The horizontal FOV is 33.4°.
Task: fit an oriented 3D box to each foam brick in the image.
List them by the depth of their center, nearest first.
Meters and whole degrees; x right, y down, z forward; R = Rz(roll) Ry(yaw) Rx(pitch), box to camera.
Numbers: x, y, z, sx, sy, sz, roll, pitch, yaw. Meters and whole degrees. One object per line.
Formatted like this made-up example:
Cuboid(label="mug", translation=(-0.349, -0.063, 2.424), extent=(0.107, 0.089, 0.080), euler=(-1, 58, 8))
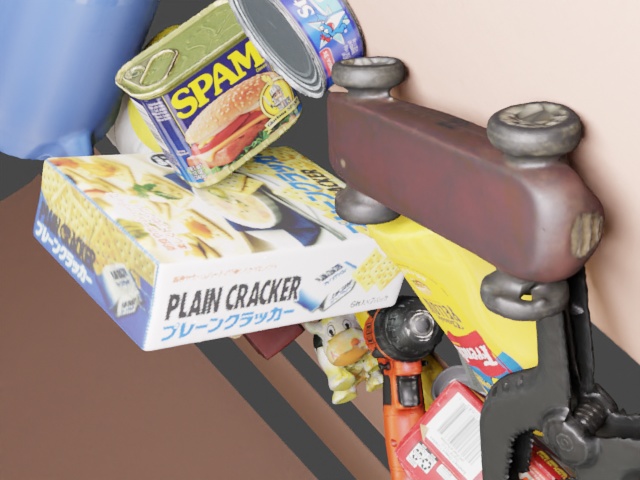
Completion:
Cuboid(label="foam brick", translation=(-0.064, 0.078, 1.113), extent=(0.078, 0.051, 0.053), euler=(51, 169, -13))

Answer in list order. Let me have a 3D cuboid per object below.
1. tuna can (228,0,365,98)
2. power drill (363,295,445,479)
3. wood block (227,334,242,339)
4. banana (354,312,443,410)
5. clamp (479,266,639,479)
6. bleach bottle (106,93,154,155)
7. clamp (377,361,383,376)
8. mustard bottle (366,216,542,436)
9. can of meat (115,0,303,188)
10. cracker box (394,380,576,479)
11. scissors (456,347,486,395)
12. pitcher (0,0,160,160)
Cuboid(label="tuna can", translation=(-0.014, -0.122, 0.591), extent=(0.086, 0.033, 0.086), euler=(47, 169, 12))
Cuboid(label="power drill", translation=(0.073, 0.137, 0.835), extent=(0.184, 0.057, 0.187), euler=(111, 156, -84))
Cuboid(label="wood block", translation=(-0.103, 0.021, 1.002), extent=(0.091, 0.090, 0.206), euler=(55, 164, -15))
Cuboid(label="banana", translation=(0.092, 0.117, 0.966), extent=(0.198, 0.037, 0.070), euler=(50, 166, 5))
Cuboid(label="clamp", translation=(0.129, 0.083, 0.539), extent=(0.164, 0.036, 0.210), euler=(51, 143, 13))
Cuboid(label="bleach bottle", translation=(-0.178, -0.131, 0.960), extent=(0.251, 0.068, 0.102), euler=(-124, 22, -44))
Cuboid(label="clamp", translation=(0.103, 0.164, 1.063), extent=(0.171, 0.039, 0.120), euler=(57, 155, -7))
Cuboid(label="mustard bottle", translation=(0.106, 0.050, 0.632), extent=(0.191, 0.058, 0.096), euler=(53, 164, -21))
Cuboid(label="can of meat", translation=(-0.069, -0.096, 0.704), extent=(0.058, 0.102, 0.084), euler=(36, 160, 49))
Cuboid(label="cracker box", translation=(0.156, 0.188, 0.716), extent=(0.164, 0.072, 0.213), euler=(44, -175, 30))
Cuboid(label="scissors", translation=(0.120, 0.137, 0.863), extent=(0.096, 0.016, 0.201), euler=(-20, 118, 37))
Cuboid(label="pitcher", translation=(-0.181, -0.169, 0.731), extent=(0.149, 0.145, 0.243), euler=(26, 152, -13))
